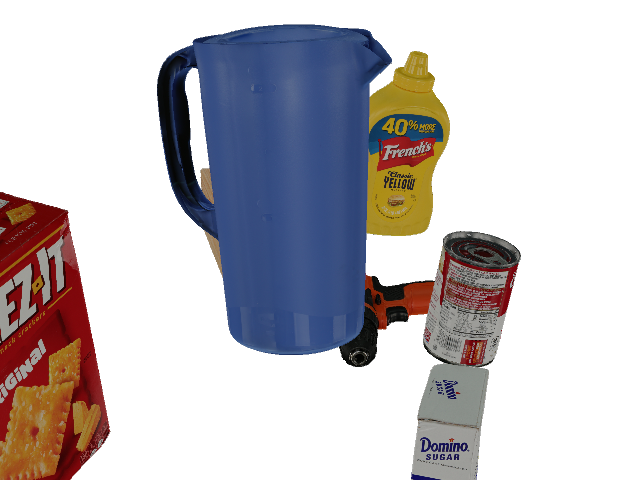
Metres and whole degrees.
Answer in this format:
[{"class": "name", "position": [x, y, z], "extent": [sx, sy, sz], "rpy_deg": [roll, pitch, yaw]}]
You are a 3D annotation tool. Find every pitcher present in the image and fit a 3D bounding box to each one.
[{"class": "pitcher", "position": [-0.034, -0.042, 0.821], "extent": [0.144, 0.243, 0.149], "rpy_deg": [-9, 17, -23]}]

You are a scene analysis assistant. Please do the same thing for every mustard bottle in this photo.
[{"class": "mustard bottle", "position": [0.082, -0.100, 1.094], "extent": [0.096, 0.192, 0.058], "rpy_deg": [4, 27, -13]}]

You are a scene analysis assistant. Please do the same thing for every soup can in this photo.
[{"class": "soup can", "position": [0.131, 0.052, 0.935], "extent": [0.068, 0.102, 0.068], "rpy_deg": [8, 23, -3]}]

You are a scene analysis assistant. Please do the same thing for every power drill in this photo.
[{"class": "power drill", "position": [0.106, 0.083, 1.218], "extent": [0.187, 0.057, 0.184], "rpy_deg": [-1, 27, -2]}]

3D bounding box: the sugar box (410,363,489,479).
[{"class": "sugar box", "position": [0.081, 0.181, 0.721], "extent": [0.048, 0.176, 0.093], "rpy_deg": [5, 17, 11]}]

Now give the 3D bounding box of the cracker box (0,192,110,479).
[{"class": "cracker box", "position": [-0.230, 0.100, 0.746], "extent": [0.072, 0.214, 0.164], "rpy_deg": [13, 36, 22]}]

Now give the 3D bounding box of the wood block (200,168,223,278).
[{"class": "wood block", "position": [-0.087, -0.013, 1.330], "extent": [0.090, 0.090, 0.206], "rpy_deg": [-6, 29, -15]}]
